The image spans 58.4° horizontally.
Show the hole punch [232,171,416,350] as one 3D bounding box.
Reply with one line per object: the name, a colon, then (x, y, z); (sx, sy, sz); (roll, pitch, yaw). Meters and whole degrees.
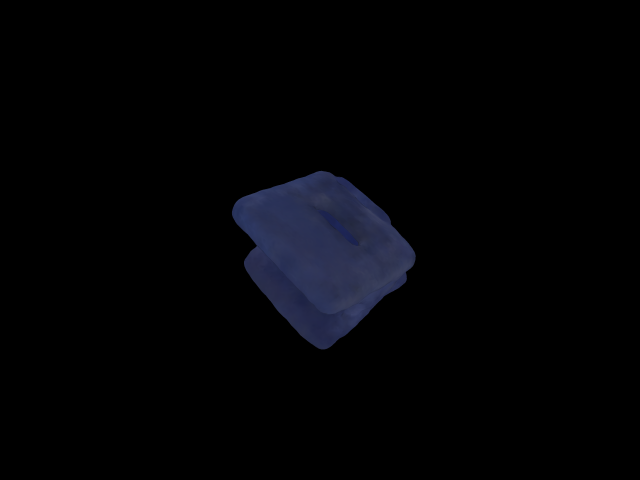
hole punch: (0.004, 0.001, 0.400); (0.101, 0.091, 0.108); (-38, 68, -18)
